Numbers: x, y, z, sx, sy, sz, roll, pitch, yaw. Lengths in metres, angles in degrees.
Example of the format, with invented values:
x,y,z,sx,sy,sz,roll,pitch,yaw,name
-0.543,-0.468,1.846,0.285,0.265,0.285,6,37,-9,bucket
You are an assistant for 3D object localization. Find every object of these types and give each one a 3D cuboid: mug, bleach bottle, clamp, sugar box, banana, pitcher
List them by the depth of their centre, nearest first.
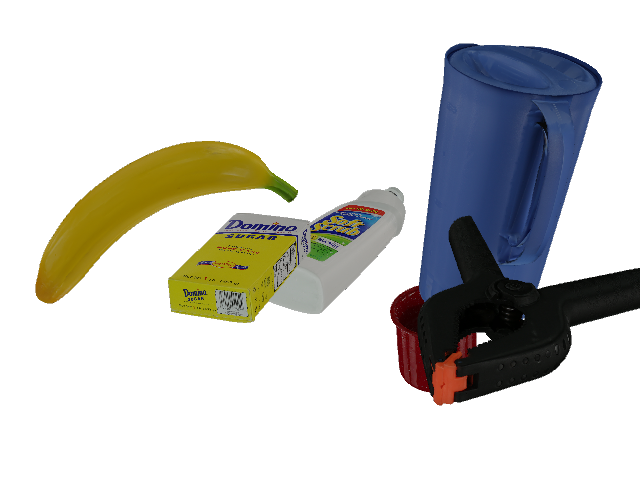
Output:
x,y,z,sx,sy,sz,roll,pitch,yaw,name
0.116,0.040,0.688,0.165,0.036,0.209,18,31,34,clamp
-0.118,-0.021,0.730,0.198,0.069,0.037,-22,9,6,banana
0.160,-0.042,0.943,0.145,0.243,0.149,22,31,26,pitcher
0.126,0.097,1.118,0.093,0.081,0.117,11,37,24,mug
-0.082,0.024,1.141,0.093,0.048,0.176,7,29,18,sugar box
0.027,-0.003,1.329,0.103,0.068,0.250,16,36,27,bleach bottle
